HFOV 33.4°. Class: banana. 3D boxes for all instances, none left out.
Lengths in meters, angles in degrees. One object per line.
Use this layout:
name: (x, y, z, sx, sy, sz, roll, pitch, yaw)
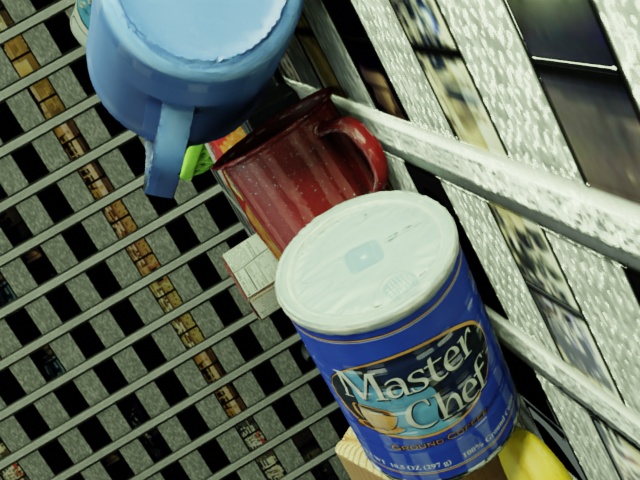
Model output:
banana: (0.161, 0.191, 0.661, 0.198, 0.037, 0.069, 61, -169, -5)

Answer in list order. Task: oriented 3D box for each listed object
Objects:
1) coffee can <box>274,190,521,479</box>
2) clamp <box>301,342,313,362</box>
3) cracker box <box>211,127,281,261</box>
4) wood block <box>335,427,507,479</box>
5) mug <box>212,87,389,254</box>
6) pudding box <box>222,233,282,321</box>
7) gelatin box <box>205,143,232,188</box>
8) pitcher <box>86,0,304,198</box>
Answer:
coffee can: (0.047, 0.057, 0.607, 0.103, 0.102, 0.140, 53, 171, 52)
clamp: (0.033, 0.102, 1.091, 0.164, 0.036, 0.210, 34, -165, -26)
cracker box: (-0.006, 0.001, 0.952, 0.214, 0.072, 0.164, 54, 173, 42)
wood block: (0.098, 0.192, 0.782, 0.091, 0.090, 0.206, 21, 150, 36)
mug: (-0.001, -0.042, 0.677, 0.117, 0.093, 0.081, -19, 110, 48)
pudding box: (-0.037, 0.020, 1.103, 0.039, 0.113, 0.090, 57, 178, -39)
gelatin box: (-0.072, -0.101, 1.003, 0.030, 0.073, 0.089, 54, 172, 40)
pitcher: (-0.081, -0.122, 0.655, 0.149, 0.145, 0.243, 56, 172, -6)
